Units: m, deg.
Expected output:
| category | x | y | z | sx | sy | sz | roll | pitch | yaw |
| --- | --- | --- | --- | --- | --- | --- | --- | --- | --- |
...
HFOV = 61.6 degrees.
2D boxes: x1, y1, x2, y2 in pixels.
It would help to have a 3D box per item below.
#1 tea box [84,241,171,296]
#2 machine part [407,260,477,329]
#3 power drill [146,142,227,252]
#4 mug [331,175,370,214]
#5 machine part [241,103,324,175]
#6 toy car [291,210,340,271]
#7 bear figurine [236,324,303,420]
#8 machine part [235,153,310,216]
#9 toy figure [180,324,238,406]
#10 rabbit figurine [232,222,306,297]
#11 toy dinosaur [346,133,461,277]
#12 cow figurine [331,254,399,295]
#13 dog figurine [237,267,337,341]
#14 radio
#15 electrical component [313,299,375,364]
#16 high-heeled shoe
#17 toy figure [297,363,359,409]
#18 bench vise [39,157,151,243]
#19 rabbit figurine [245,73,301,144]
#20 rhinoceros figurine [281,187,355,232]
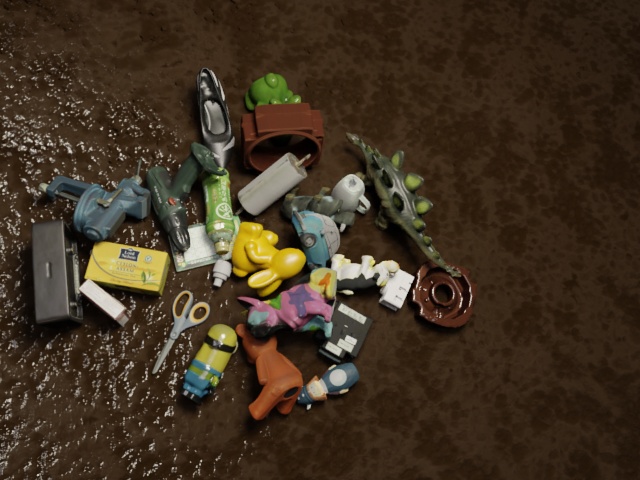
| category | x | y | z | sx | sy | sz | roll | pitch | yaw |
| --- | --- | --- | --- | --- | --- | --- | --- | --- | --- |
| tea box | -0.448 | 0.068 | 1.261 | 0.170 | 0.068 | 0.098 | 9 | 72 | -5 |
| machine part | 0.307 | 0.138 | 1.357 | 0.179 | 0.056 | 0.179 | 3 | 73 | -8 |
| power drill | -0.318 | -0.115 | 1.293 | 0.207 | 0.086 | 0.232 | -46 | 65 | 24 |
| mug | 0.082 | -0.114 | 1.378 | 0.109 | 0.107 | 0.081 | 44 | 73 | 9 |
| machine part | -0.095 | -0.245 | 1.341 | 0.201 | 0.201 | 0.087 | -5 | 65 | -10 |
| toy car | -0.003 | -0.004 | 1.298 | 0.103 | 0.161 | 0.109 | -21 | 34 | -5 |
| bear figurine | -0.128 | 0.288 | 1.225 | 0.196 | 0.120 | 0.132 | 45 | 114 | 33 |
| machine part | -0.118 | -0.137 | 1.330 | 0.243 | 0.079 | 0.079 | -37 | 79 | 18 |
| toy figure | -0.247 | 0.277 | 1.211 | 0.082 | 0.089 | 0.180 | 32 | 68 | -6 |
| rabbit figurine | -0.121 | 0.047 | 1.264 | 0.173 | 0.121 | 0.162 | 13 | 68 | 21 |
| toy dinosaur | 0.198 | -0.093 | 1.342 | 0.105 | 0.198 | 0.471 | -30 | 77 | -13 |
| cow figurine | 0.107 | 0.088 | 1.311 | 0.168 | 0.068 | 0.098 | 2 | 76 | 22 |
| dog figurine | -0.074 | 0.142 | 1.224 | 0.219 | 0.108 | 0.191 | 6 | 57 | 2 |
| radio | -0.586 | 0.080 | 1.203 | 0.073 | 0.131 | 0.229 | -7 | 73 | -11 |
| electrical component | 0.051 | 0.224 | 1.290 | 0.115 | 0.058 | 0.134 | 30 | 70 | 5 |
| high-heeled shoe | -0.268 | -0.309 | 1.369 | 0.086 | 0.145 | 0.249 | -12 | 73 | -11 |
| toy figure | 0.015 | 0.336 | 1.251 | 0.154 | 0.057 | 0.064 | -23 | 39 | -13 |
| bench vise | -0.534 | -0.102 | 1.270 | 0.241 | 0.128 | 0.224 | 19 | 56 | 0 |
| rabbit figurine | -0.104 | -0.343 | 1.416 | 0.121 | 0.159 | 0.170 | -20 | 91 | -24 |
| rhinoceros figurine | -0.006 | -0.072 | 1.352 | 0.190 | 0.112 | 0.073 | 9 | 26 | 7 |
